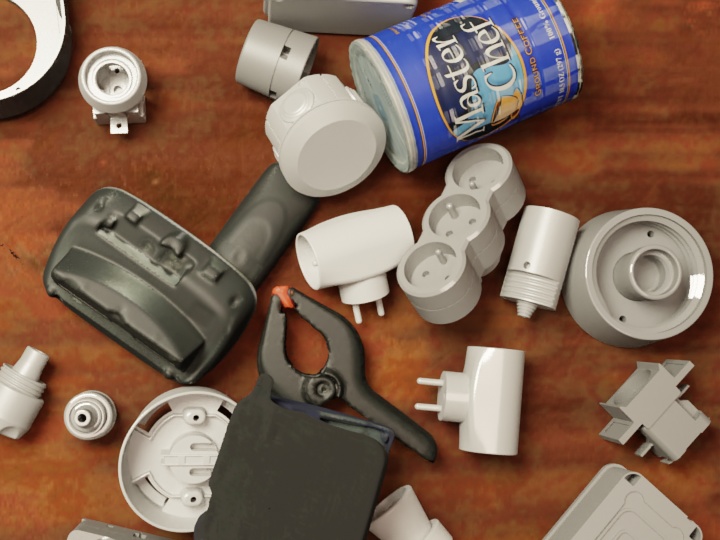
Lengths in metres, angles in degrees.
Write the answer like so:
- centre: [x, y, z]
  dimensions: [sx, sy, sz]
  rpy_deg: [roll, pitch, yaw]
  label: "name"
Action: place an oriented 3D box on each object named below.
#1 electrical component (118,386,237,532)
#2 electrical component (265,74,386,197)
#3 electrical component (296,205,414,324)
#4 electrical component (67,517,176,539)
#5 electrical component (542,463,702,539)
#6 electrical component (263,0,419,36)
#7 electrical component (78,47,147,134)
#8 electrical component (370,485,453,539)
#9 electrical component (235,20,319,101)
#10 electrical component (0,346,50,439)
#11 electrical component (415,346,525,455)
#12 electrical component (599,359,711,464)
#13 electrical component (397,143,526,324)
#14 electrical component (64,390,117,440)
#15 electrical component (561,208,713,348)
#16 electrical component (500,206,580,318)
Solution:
- centre: [-0.119, 0.131, 0.760]
  dimensions: [0.099, 0.064, 0.099]
  rpy_deg: [-1, 95, -11]
  label: "electrical component"
- centre: [-0.026, -0.097, 0.780]
  dimensions: [0.080, 0.080, 0.051]
  rpy_deg: [-25, 48, -8]
  label: "electrical component"
- centre: [0.000, 0.000, 0.795]
  dimensions: [0.077, 0.043, 0.079]
  rpy_deg: [-18, 106, -20]
  label: "electrical component"
- centre: [-0.174, 0.260, 0.748]
  dimensions: [0.089, 0.062, 0.150]
  rpy_deg: [15, 84, -5]
  label: "electrical component"
- centre: [0.183, 0.208, 0.793]
  dimensions: [0.078, 0.057, 0.113]
  rpy_deg: [42, 82, -1]
  label: "electrical component"
- centre: [-0.014, -0.214, 0.796]
  dimensions: [0.113, 0.078, 0.057]
  rpy_deg: [2, 82, -6]
  label: "electrical component"
- centre: [-0.178, -0.134, 0.783]
  dimensions: [0.048, 0.055, 0.066]
  rpy_deg: [-3, 86, -6]
  label: "electrical component"
- centre: [0.037, 0.192, 0.784]
  dimensions: [0.045, 0.045, 0.055]
  rpy_deg: [-39, 91, -8]
  label: "electrical component"
- centre: [-0.062, -0.154, 0.799]
  dimensions: [0.047, 0.055, 0.055]
  rpy_deg: [21, 83, -1]
  label: "electrical component"
- centre: [-0.244, 0.085, 0.764]
  dimensions: [0.043, 0.043, 0.062]
  rpy_deg: [29, 82, -3]
  label: "electrical component"
- centre: [0.080, 0.095, 0.798]
  dimensions: [0.079, 0.043, 0.077]
  rpy_deg: [6, 85, -5]
  label: "electrical component"
- centre: [0.225, 0.108, 0.814]
  dimensions: [0.064, 0.042, 0.081]
  rpy_deg: [44, 83, -5]
  label: "electrical component"
- centre: [0.082, -0.019, 0.798]
  dimensions: [0.052, 0.073, 0.138]
  rpy_deg: [12, 62, 33]
  label: "electrical component"
- centre: [-0.192, 0.103, 0.759]
  dimensions: [0.035, 0.061, 0.035]
  rpy_deg: [1, 85, -7]
  label: "electrical component"
- centre: [0.212, 0.004, 0.811]
  dimensions: [0.108, 0.060, 0.108]
  rpy_deg: [1, 85, -6]
  label: "electrical component"
- centre: [0.134, -0.003, 0.812]
  dimensions: [0.043, 0.043, 0.081]
  rpy_deg: [17, 84, -4]
  label: "electrical component"
